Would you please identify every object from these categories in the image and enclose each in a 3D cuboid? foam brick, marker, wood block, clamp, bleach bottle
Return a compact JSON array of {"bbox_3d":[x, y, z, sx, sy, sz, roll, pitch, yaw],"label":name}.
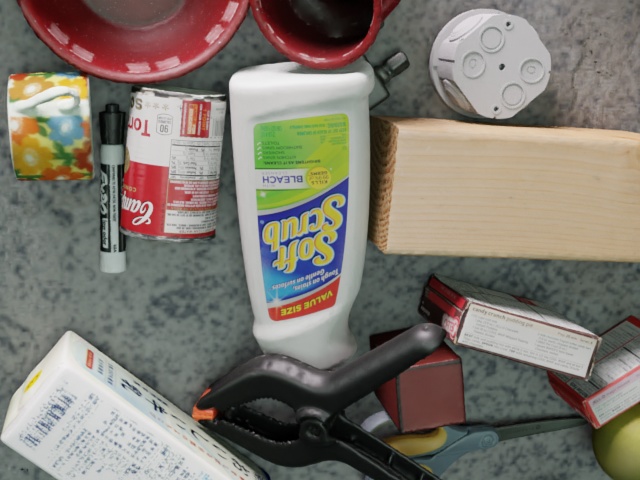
[{"bbox_3d":[0.072,0.104,0.806,0.053,0.078,0.051,-9,106,-9],"label":"foam brick"},{"bbox_3d":[-0.149,-0.037,0.764,0.020,0.020,0.121,0,102,-11],"label":"marker"},{"bbox_3d":[0.140,-0.038,0.782,0.206,0.090,0.091,2,102,-12],"label":"wood block"},{"bbox_3d":[0.008,0.135,0.771,0.210,0.036,0.164,-5,116,26],"label":"clamp"},{"bbox_3d":[-0.005,0.001,0.768,0.102,0.068,0.251,-4,111,2],"label":"bleach bottle"}]

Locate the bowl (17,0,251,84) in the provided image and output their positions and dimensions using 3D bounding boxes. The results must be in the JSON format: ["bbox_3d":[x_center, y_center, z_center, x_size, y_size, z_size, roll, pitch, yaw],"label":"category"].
[{"bbox_3d":[-0.125,-0.187,0.717,0.162,0.055,0.162,-2,103,-10],"label":"bowl"}]

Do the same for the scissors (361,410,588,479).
[{"bbox_3d":[0.120,0.174,0.861,0.201,0.016,0.096,9,114,-22],"label":"scissors"}]

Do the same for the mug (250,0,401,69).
[{"bbox_3d":[0.015,-0.181,0.706,0.093,0.081,0.117,31,130,4],"label":"mug"}]

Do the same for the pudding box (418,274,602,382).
[{"bbox_3d":[0.140,0.065,0.804,0.113,0.090,0.039,14,99,-14],"label":"pudding box"}]

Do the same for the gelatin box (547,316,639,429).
[{"bbox_3d":[0.232,0.103,0.838,0.089,0.073,0.030,-32,106,-3],"label":"gelatin box"}]

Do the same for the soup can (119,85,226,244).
[{"bbox_3d":[-0.102,-0.054,0.744,0.068,0.068,0.102,4,101,-12],"label":"soup can"}]
